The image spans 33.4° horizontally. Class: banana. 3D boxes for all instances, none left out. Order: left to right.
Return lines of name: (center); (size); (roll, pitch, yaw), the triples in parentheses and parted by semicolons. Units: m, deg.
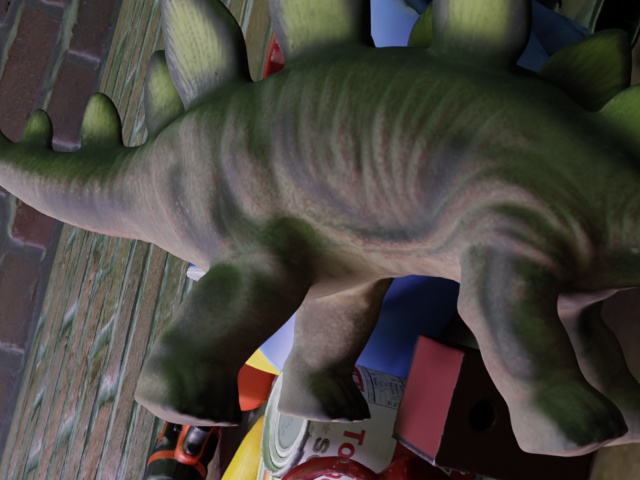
banana: (-0.079, 0.219, 0.861); (0.069, 0.037, 0.198); (-95, 29, -47)

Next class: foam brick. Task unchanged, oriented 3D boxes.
foam brick: (0.081, 0.079, 0.483); (0.051, 0.078, 0.053); (-168, 93, -71)

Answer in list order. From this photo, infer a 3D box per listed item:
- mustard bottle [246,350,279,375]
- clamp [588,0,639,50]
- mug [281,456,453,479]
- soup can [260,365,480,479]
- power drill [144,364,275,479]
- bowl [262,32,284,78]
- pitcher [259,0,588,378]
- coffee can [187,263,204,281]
mustard bottle: (-0.005, 0.001, 0.757); (0.058, 0.096, 0.191); (136, 146, -57)
clamp: (0.169, -0.173, 0.519); (0.120, 0.039, 0.171); (-44, 28, 46)
mug: (0.027, 0.148, 0.501); (0.082, 0.117, 0.093); (-41, 8, 16)
soup can: (0.028, 0.104, 0.568); (0.069, 0.102, 0.068); (-54, 26, 42)
power drill: (-0.096, 0.150, 0.894); (0.188, 0.057, 0.184); (-56, 15, 41)
bowl: (0.003, -0.182, 0.955); (0.162, 0.055, 0.162); (-163, 90, -71)
pitcher: (0.044, -0.022, 0.588); (0.145, 0.149, 0.243); (58, 133, 42)
coffee can: (-0.040, -0.025, 0.866); (0.103, 0.102, 0.140); (173, 113, -69)
